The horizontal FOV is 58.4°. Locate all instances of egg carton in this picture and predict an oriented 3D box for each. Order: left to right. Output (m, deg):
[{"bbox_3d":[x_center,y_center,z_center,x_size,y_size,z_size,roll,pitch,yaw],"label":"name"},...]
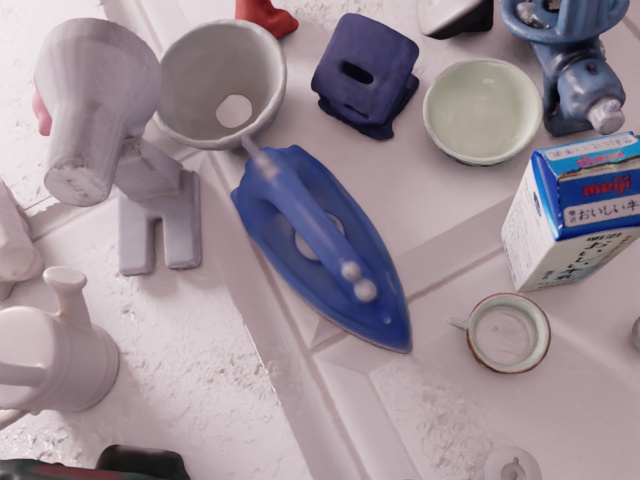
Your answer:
[{"bbox_3d":[-0.400,0.000,0.683,0.107,0.069,0.150,-35,70,-1],"label":"egg carton"}]

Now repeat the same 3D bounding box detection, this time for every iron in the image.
[{"bbox_3d":[0.005,0.002,0.571,0.118,0.141,0.258,-39,71,-3],"label":"iron"}]

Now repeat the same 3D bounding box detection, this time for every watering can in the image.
[{"bbox_3d":[-0.290,0.109,0.564,0.100,0.194,0.173,6,74,12],"label":"watering can"}]

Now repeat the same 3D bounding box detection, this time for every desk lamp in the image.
[{"bbox_3d":[-0.206,-0.088,0.598,0.118,0.214,0.203,-10,72,7],"label":"desk lamp"}]

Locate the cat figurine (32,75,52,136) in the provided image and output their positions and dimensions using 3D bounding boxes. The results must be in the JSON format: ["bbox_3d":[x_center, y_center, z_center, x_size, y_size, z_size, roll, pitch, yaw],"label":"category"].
[{"bbox_3d":[-0.288,-0.173,0.690,0.067,0.118,0.128,37,83,18],"label":"cat figurine"}]

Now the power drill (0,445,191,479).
[{"bbox_3d":[-0.213,0.227,0.506,0.229,0.209,0.075,1,73,11],"label":"power drill"}]

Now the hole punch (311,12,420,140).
[{"bbox_3d":[0.051,-0.183,0.645,0.108,0.091,0.101,32,81,18],"label":"hole punch"}]

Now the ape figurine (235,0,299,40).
[{"bbox_3d":[-0.074,-0.290,0.700,0.076,0.092,0.078,-20,71,4],"label":"ape figurine"}]

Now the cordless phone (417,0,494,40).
[{"bbox_3d":[0.150,-0.325,0.621,0.094,0.185,0.147,-3,73,10],"label":"cordless phone"}]

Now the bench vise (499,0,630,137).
[{"bbox_3d":[0.260,-0.216,0.549,0.121,0.220,0.207,-31,70,0],"label":"bench vise"}]

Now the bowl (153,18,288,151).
[{"bbox_3d":[-0.112,-0.172,0.680,0.167,0.075,0.167,-3,73,10],"label":"bowl"}]
